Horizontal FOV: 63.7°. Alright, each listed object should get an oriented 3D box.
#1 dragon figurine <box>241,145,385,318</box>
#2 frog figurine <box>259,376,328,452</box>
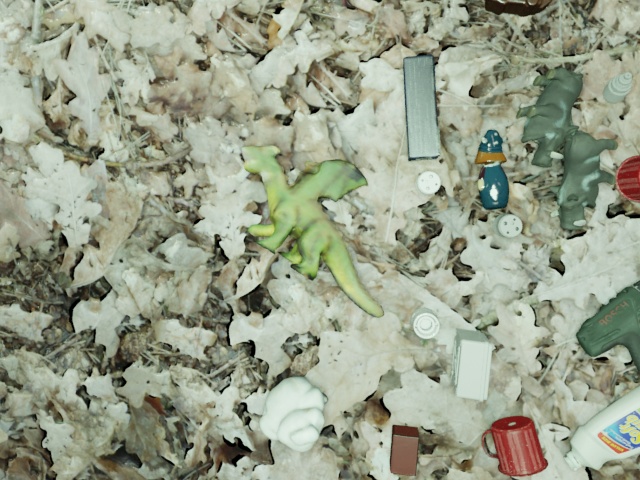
[{"bbox_3d":[0.003,-0.051,1.018,0.411,0.121,0.244,32,85,4],"label":"dragon figurine"},{"bbox_3d":[-0.054,0.337,0.986,0.137,0.159,0.123,-24,87,6],"label":"frog figurine"}]
